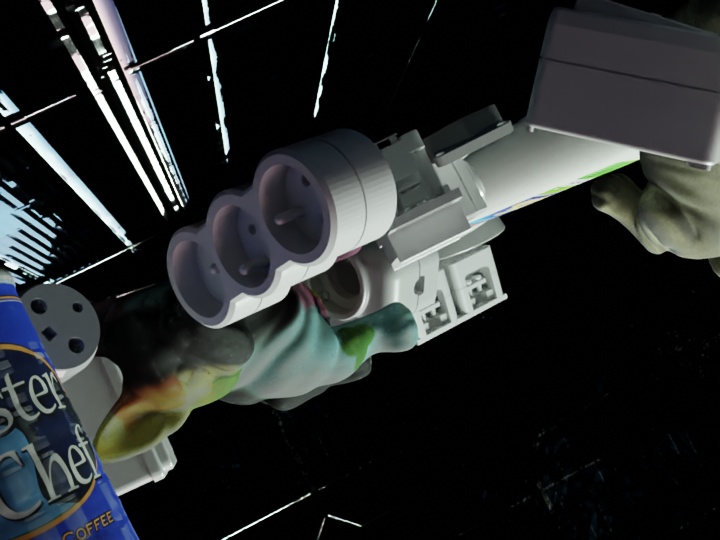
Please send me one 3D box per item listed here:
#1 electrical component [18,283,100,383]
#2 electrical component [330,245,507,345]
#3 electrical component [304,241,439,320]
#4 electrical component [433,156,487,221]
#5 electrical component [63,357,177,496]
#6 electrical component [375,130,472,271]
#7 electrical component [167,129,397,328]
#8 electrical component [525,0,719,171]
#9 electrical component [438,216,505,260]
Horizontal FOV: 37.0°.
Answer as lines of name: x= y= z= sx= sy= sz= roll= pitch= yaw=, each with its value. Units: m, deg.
electrical component: x=-0.150 y=0.034 z=0.494 sx=0.045 sy=0.045 sz=0.055 roll=-24 pitch=175 yaw=-44
electrical component: x=0.032 y=0.012 z=1.008 sx=0.105 sy=0.060 sz=0.186 roll=-25 pitch=-164 yaw=-30
electrical component: x=0.000 y=0.000 z=0.760 sx=0.095 sy=0.053 sz=0.059 roll=20 pitch=-152 yaw=35
electrical component: x=0.042 y=-0.046 z=0.701 sx=0.080 sy=0.051 sz=0.080 roll=-27 pitch=177 yaw=-2
electrical component: x=-0.165 y=0.090 z=0.693 sx=0.056 sy=0.108 sz=0.109 roll=-24 pitch=176 yaw=-11
electrical component: x=0.024 y=-0.038 z=0.578 sx=0.042 sy=0.063 sz=0.081 roll=-27 pitch=177 yaw=-5
electrical component: x=-0.028 y=-0.022 z=0.506 sx=0.074 sy=0.052 sz=0.138 roll=-25 pitch=176 yaw=-41
electrical component: x=0.129 y=-0.081 z=0.466 sx=0.096 sy=0.061 sz=0.062 roll=16 pitch=-166 yaw=20
electrical component: x=0.069 y=-0.039 z=0.930 sx=0.099 sy=0.064 sz=0.099 roll=-27 pitch=177 yaw=-2
